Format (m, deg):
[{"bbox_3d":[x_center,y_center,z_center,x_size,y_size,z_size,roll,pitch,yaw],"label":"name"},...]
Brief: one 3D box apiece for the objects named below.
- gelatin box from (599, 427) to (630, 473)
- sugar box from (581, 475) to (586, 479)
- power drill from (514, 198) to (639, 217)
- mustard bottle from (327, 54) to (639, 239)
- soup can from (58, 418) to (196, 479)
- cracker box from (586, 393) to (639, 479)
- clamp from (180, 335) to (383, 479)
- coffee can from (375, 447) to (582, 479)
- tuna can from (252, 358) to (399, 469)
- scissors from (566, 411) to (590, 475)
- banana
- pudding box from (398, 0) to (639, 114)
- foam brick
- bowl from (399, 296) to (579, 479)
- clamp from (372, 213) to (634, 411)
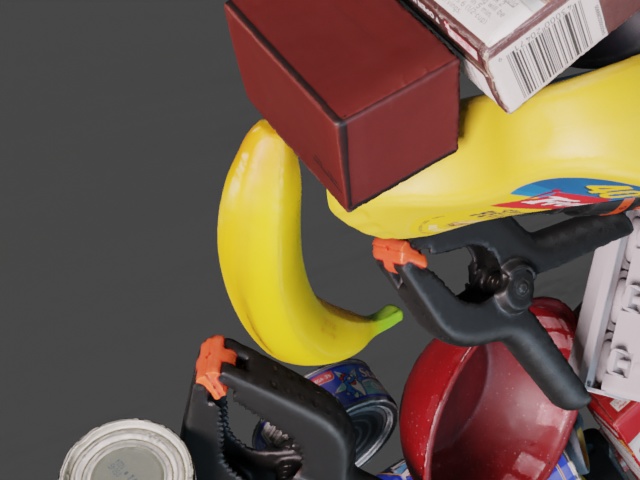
[{"bbox_3d":[0.298,0.179,1.007,0.089,0.030,0.073,-48,146,13],"label":"gelatin box"},{"bbox_3d":[0.119,0.221,0.823,0.176,0.093,0.048,-30,145,-16],"label":"sugar box"},{"bbox_3d":[0.198,-0.054,0.534,0.184,0.057,0.188,-10,176,-31],"label":"power drill"},{"bbox_3d":[0.100,-0.039,0.429,0.192,0.058,0.096,-9,174,42],"label":"mustard bottle"},{"bbox_3d":[-0.095,0.147,0.548,0.068,0.069,0.102,-24,143,-23],"label":"soup can"},{"bbox_3d":[0.313,0.124,0.891,0.164,0.072,0.213,-41,135,0],"label":"cracker box"},{"bbox_3d":[-0.024,0.136,0.585,0.165,0.036,0.210,-23,125,18],"label":"clamp"},{"bbox_3d":[0.101,0.188,0.757,0.140,0.103,0.103,-31,146,-14],"label":"coffee can"},{"bbox_3d":[0.004,0.113,0.637,0.086,0.034,0.086,-26,144,-21],"label":"tuna can"},{"bbox_3d":[0.194,0.127,0.842,0.016,0.096,0.201,-18,-179,13],"label":"scissors"},{"bbox_3d":[-0.013,0.017,0.509,0.069,0.037,0.197,-53,150,-12],"label":"banana"},{"bbox_3d":[0.082,-0.115,0.395,0.113,0.090,0.039,-38,144,-1],"label":"pudding box"},{"bbox_3d":[0.009,-0.060,0.399,0.051,0.078,0.053,-31,148,-14],"label":"foam brick"},{"bbox_3d":[0.100,0.104,0.674,0.161,0.055,0.162,-20,119,-39],"label":"bowl"},{"bbox_3d":[0.103,0.035,0.590,0.171,0.039,0.120,6,87,-29],"label":"clamp"}]
